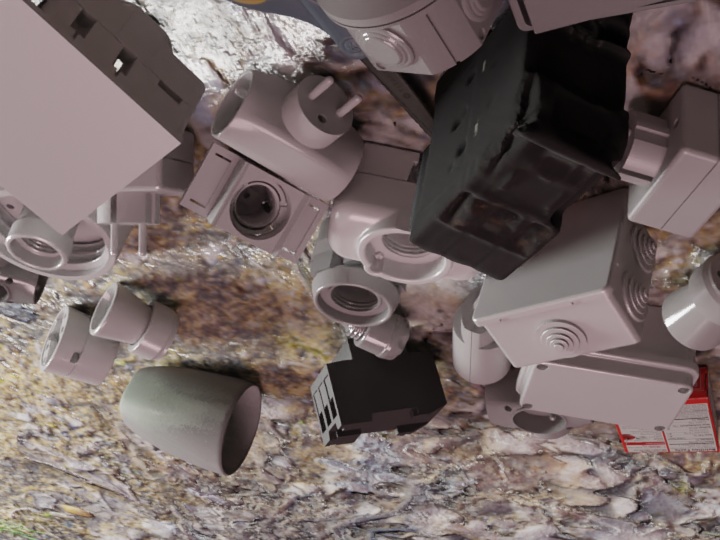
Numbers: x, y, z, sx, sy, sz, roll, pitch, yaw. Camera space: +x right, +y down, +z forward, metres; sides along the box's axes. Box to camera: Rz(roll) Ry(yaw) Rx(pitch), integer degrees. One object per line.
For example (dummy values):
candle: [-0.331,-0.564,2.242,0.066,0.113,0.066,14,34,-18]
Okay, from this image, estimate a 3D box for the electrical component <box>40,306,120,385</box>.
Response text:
electrical component: [-0.226,0.063,0.871,0.047,0.055,0.055,24,145,-25]

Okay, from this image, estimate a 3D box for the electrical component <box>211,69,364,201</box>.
electrical component: [-0.030,-0.083,0.600,0.077,0.044,0.079,29,143,-25]

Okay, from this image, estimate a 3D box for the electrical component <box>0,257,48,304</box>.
electrical component: [-0.266,-0.014,0.775,0.077,0.044,0.079,16,147,-7]

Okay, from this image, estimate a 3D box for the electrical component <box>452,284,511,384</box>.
electrical component: [0.086,0.042,0.752,0.043,0.043,0.081,6,146,8]

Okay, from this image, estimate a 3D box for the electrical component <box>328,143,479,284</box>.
electrical component: [0.031,-0.031,0.645,0.095,0.059,0.053,11,147,0]

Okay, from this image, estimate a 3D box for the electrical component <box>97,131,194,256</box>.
electrical component: [-0.139,-0.046,0.648,0.066,0.076,0.047,0,180,16]

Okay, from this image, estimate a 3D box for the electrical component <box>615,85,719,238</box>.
electrical component: [0.157,-0.062,0.571,0.077,0.047,0.065,15,147,-6]

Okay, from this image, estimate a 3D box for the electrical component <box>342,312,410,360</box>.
electrical component: [0.004,0.040,0.783,0.061,0.035,0.035,25,145,-14]

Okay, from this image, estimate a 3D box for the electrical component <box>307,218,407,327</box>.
electrical component: [0.000,0.000,0.703,0.078,0.057,0.058,-17,137,37]

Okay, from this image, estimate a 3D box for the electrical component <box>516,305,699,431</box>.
electrical component: [0.170,0.064,0.747,0.113,0.057,0.078,9,147,4]

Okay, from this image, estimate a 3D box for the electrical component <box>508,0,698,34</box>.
electrical component: [0.106,-0.144,0.451,0.096,0.061,0.061,-5,143,24]

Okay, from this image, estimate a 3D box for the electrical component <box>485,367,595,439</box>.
electrical component: [0.144,0.105,0.829,0.077,0.044,0.079,-4,144,22]

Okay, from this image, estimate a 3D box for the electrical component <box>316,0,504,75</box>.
electrical component: [0.023,-0.130,0.482,0.080,0.080,0.051,-8,147,27]

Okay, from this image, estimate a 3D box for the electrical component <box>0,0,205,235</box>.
electrical component: [-0.183,-0.118,0.546,0.105,0.060,0.186,-30,119,34]

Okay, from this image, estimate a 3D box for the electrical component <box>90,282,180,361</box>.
electrical component: [-0.173,0.041,0.829,0.055,0.045,0.045,29,143,-24]

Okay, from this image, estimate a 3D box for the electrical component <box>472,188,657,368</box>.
electrical component: [0.124,0.007,0.639,0.100,0.099,0.048,-16,125,35]

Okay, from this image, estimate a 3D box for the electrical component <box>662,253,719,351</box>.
electrical component: [0.223,0.019,0.675,0.045,0.045,0.055,17,146,-8]

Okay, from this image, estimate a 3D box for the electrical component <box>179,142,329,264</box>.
electrical component: [-0.066,-0.043,0.651,0.081,0.042,0.064,29,-174,-23]

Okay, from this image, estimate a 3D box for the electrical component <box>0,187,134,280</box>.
electrical component: [-0.204,-0.035,0.710,0.108,0.060,0.108,8,147,5]
